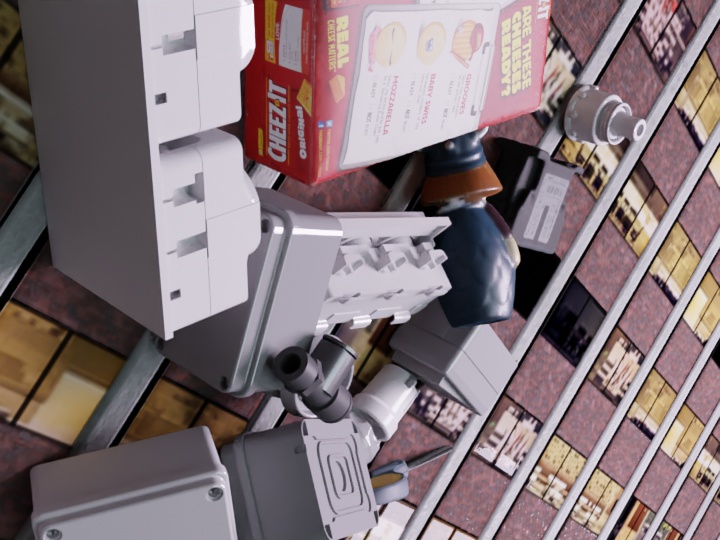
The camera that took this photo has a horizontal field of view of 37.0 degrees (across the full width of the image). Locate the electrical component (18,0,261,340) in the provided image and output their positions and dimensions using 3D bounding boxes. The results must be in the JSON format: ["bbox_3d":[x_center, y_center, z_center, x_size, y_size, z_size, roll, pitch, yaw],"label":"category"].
[{"bbox_3d":[-0.107,-0.076,0.523,0.060,0.105,0.186,-23,126,-38],"label":"electrical component"}]

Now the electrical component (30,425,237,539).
[{"bbox_3d":[-0.130,0.159,0.635,0.109,0.056,0.108,-12,122,-14],"label":"electrical component"}]

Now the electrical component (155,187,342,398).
[{"bbox_3d":[-0.068,0.010,0.634,0.057,0.078,0.113,1,109,-51],"label":"electrical component"}]

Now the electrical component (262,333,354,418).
[{"bbox_3d":[-0.042,0.062,0.706,0.078,0.057,0.058,23,92,-51],"label":"electrical component"}]

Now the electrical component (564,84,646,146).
[{"bbox_3d":[0.200,-0.121,0.868,0.048,0.062,0.048,-24,127,-38],"label":"electrical component"}]

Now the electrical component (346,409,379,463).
[{"bbox_3d":[-0.020,0.133,0.779,0.062,0.043,0.043,-35,133,-29],"label":"electrical component"}]

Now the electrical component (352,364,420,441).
[{"bbox_3d":[0.018,0.098,0.806,0.046,0.040,0.040,-48,139,-27],"label":"electrical component"}]

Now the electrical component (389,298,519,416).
[{"bbox_3d":[0.074,0.070,0.832,0.061,0.062,0.096,-54,139,-12],"label":"electrical component"}]

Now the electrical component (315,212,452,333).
[{"bbox_3d":[0.000,0.000,0.704,0.121,0.063,0.079,-4,153,-46],"label":"electrical component"}]

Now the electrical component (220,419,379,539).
[{"bbox_3d":[-0.037,0.140,0.696,0.113,0.057,0.078,23,52,-71],"label":"electrical component"}]
